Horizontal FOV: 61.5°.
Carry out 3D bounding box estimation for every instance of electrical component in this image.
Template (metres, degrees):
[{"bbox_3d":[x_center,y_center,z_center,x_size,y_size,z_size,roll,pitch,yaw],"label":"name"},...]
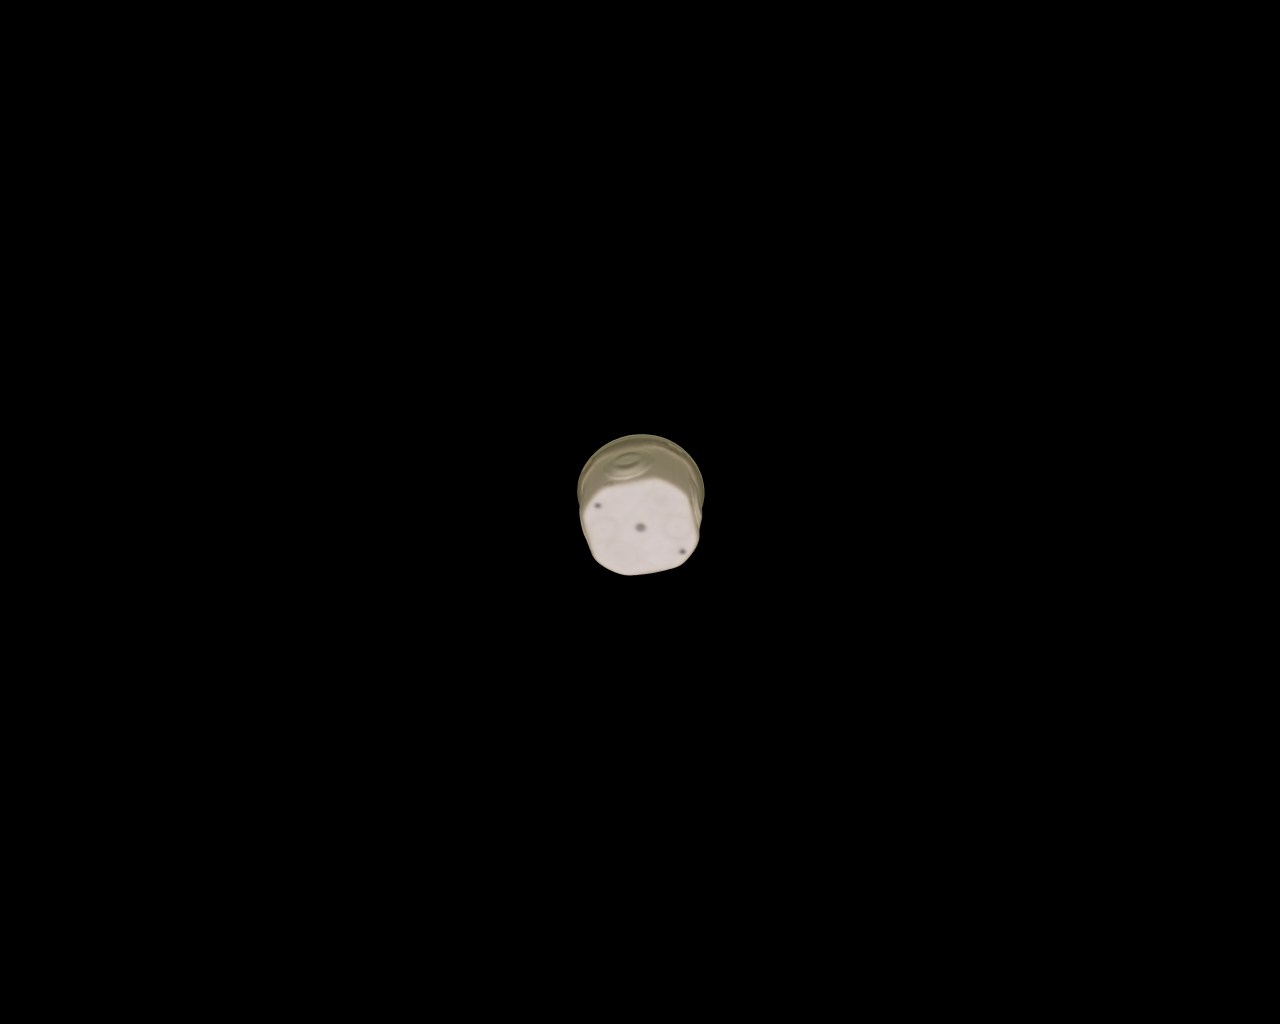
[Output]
[{"bbox_3d":[0.001,-0.003,0.650,0.080,0.080,0.051,0,30,0],"label":"electrical component"}]
